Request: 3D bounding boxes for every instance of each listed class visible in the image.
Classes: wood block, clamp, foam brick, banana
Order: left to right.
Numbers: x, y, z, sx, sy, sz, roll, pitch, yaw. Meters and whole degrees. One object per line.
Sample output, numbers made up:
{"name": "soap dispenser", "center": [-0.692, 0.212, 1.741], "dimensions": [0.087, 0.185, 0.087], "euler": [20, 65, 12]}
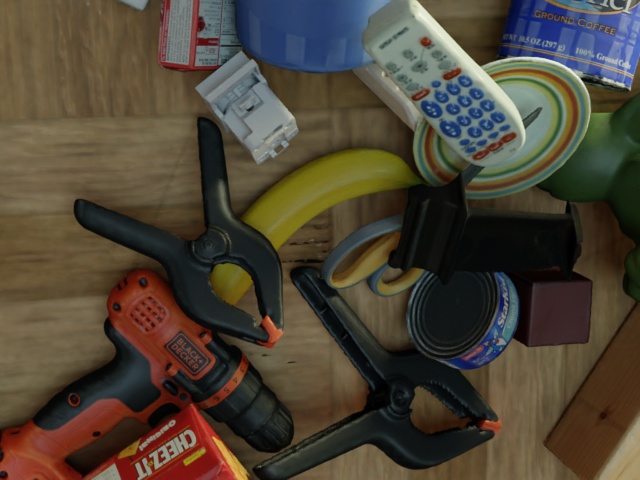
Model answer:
{"name": "clamp", "center": [-0.076, -0.003, 0.757], "dimensions": [0.171, 0.039, 0.120], "euler": [44, 81, 2]}
{"name": "banana", "center": [-0.011, -0.017, 0.793], "dimensions": [0.198, 0.037, 0.069], "euler": [-29, 86, -2]}
{"name": "clamp", "center": [0.050, 0.113, 0.830], "dimensions": [0.209, 0.036, 0.164], "euler": [12, 74, -26]}
{"name": "foam brick", "center": [0.172, 0.049, 0.837], "dimensions": [0.053, 0.078, 0.051], "euler": [-1, 101, -14]}
{"name": "wood block", "center": [0.290, 0.118, 0.875], "dimensions": [0.090, 0.091, 0.206], "euler": [32, 93, -18]}

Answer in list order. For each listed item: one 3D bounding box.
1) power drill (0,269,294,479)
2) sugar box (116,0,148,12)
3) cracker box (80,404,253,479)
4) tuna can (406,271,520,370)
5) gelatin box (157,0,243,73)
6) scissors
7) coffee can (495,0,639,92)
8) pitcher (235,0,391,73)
{"name": "power drill", "center": [-0.134, 0.140, 0.795], "dimensions": [0.187, 0.057, 0.184], "euler": [-43, 108, -4]}
{"name": "sugar box", "center": [-0.125, -0.253, 0.716], "dimensions": [0.093, 0.048, 0.176], "euler": [25, 98, -15]}
{"name": "cracker box", "center": [-0.103, 0.240, 0.775], "dimensions": [0.164, 0.072, 0.213], "euler": [-33, 131, -5]}
{"name": "tuna can", "center": [0.110, 0.055, 0.818], "dimensions": [0.033, 0.086, 0.086], "euler": [28, 94, -41]}
{"name": "gelatin box", "center": [-0.080, -0.161, 0.733], "dimensions": [0.030, 0.073, 0.089], "euler": [11, 103, 21]}
{"name": "scissors", "center": [0.093, -0.018, 0.795], "dimensions": [0.202, 0.016, 0.096], "euler": [-33, 142, 11]}
{"name": "coffee can", "center": [0.195, -0.188, 0.778], "dimensions": [0.102, 0.103, 0.140], "euler": [12, 99, -16]}
{"name": "pitcher", "center": [-0.001, -0.241, 0.684], "dimensions": [0.145, 0.149, 0.243], "euler": [19, 127, 21]}
